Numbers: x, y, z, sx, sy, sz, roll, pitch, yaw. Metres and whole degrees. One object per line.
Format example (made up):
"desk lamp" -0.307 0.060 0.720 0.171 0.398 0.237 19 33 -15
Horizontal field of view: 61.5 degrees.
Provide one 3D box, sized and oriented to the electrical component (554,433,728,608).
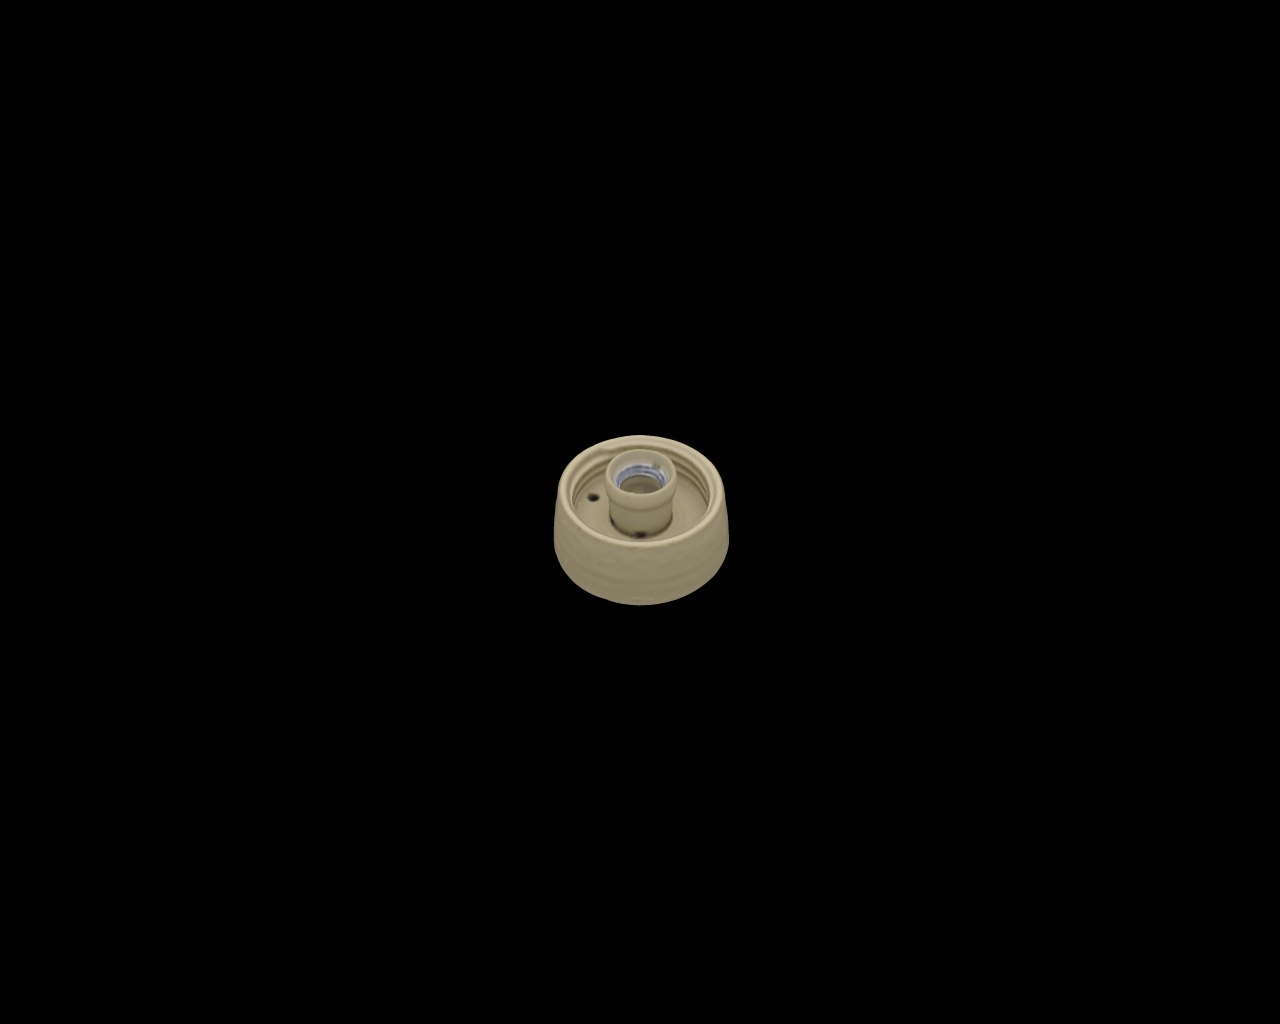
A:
"electrical component" 0.001 -0.003 0.650 0.108 0.060 0.108 0 45 0
